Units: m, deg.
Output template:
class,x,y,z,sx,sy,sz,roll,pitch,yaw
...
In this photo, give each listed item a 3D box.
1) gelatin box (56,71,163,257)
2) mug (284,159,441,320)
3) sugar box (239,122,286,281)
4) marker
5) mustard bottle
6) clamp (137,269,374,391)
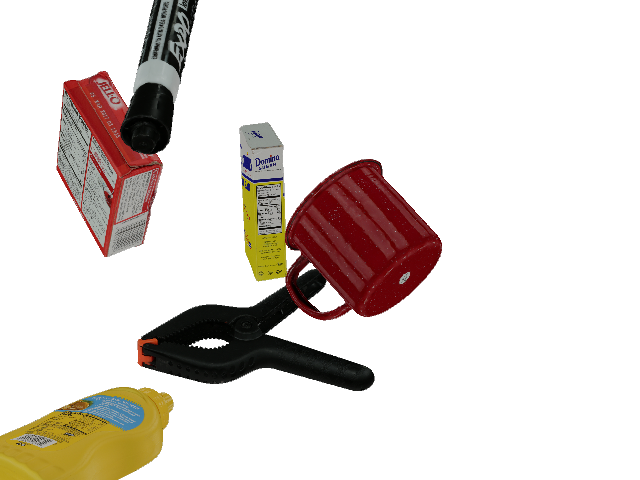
class,x,y,z,sx,sy,sz,roll,pitch,yaw
gelatin box,-0.128,-0.045,0.639,0.030,0.073,0.089,-21,-24,-29
mug,0.026,0.010,0.782,0.117,0.081,0.093,-43,-22,5
sugar box,-0.072,-0.048,1.324,0.048,0.176,0.093,-9,25,-11
marker,-0.063,-0.077,0.435,0.020,0.020,0.121,1,45,1
mustard bottle,-0.183,0.161,0.854,0.096,0.058,0.191,5,16,30
clamp,-0.061,0.096,0.986,0.209,0.036,0.165,-11,37,-21
